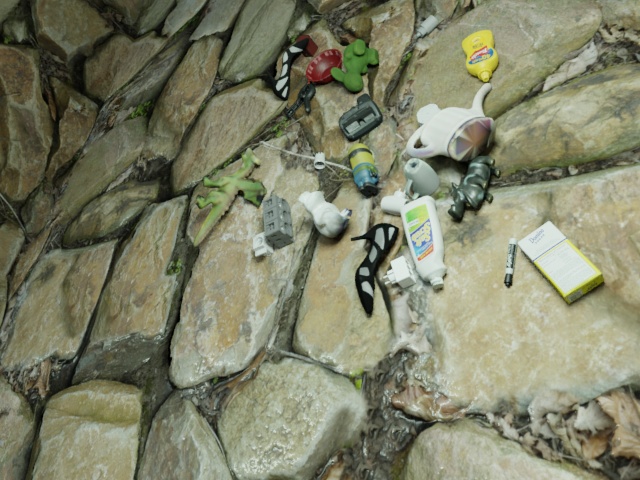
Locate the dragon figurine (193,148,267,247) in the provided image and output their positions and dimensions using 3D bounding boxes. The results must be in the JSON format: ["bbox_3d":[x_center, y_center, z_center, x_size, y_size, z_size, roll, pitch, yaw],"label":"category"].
[{"bbox_3d":[-0.312,-0.159,1.876,0.242,0.419,0.120,-6,-31,24],"label":"dragon figurine"}]

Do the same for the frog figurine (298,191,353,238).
[{"bbox_3d":[0.005,-0.078,1.546,0.159,0.121,0.139,19,20,-5],"label":"frog figurine"}]

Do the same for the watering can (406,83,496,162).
[{"bbox_3d":[0.404,-0.330,1.447,0.349,0.102,0.228,-37,34,-7],"label":"watering can"}]
